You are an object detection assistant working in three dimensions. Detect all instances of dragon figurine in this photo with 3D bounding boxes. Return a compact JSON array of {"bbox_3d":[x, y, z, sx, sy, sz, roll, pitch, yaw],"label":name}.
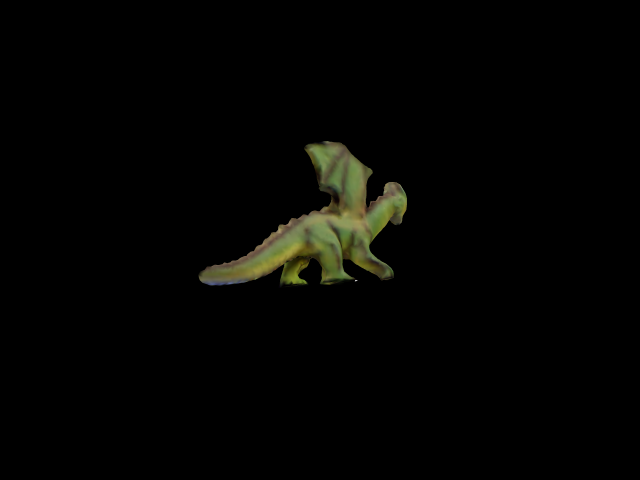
[{"bbox_3d":[0.003,-0.043,0.850,0.410,0.244,0.121,4,-8,-36],"label":"dragon figurine"}]
